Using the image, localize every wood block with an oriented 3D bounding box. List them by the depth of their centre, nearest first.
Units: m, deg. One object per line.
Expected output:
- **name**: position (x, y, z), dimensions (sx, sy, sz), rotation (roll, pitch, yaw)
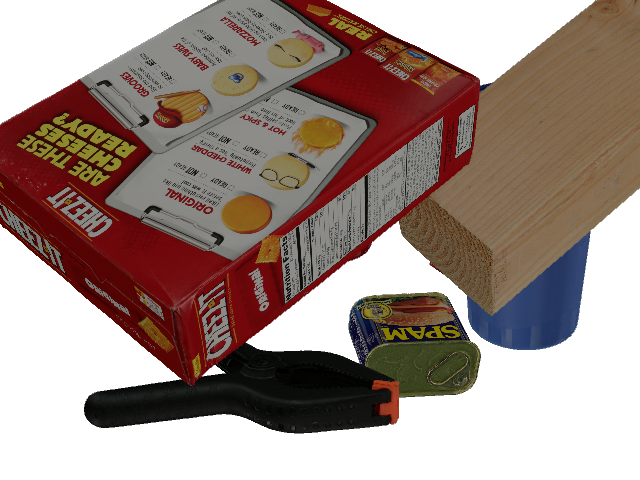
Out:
- **wood block**: position (0.154, -0.061, 0.695), dimensions (0.091, 0.206, 0.090), rotation (43, -16, 28)

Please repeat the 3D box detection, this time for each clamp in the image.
- **clamp**: position (-0.044, 0.099, 0.777), dimensions (0.210, 0.036, 0.164), rotation (3, 19, 13)

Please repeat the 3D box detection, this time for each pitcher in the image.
- **pitcher**: position (0.204, -0.026, 1.016), dimensions (0.149, 0.243, 0.145), rotation (0, 27, 7)

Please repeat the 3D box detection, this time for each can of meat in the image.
- **can of meat**: position (0.080, 0.090, 0.945), dimensions (0.102, 0.057, 0.084), rotation (-1, 30, -10)

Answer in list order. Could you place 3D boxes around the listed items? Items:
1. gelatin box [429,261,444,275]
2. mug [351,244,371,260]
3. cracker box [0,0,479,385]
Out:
- **gelatin box**: position (0.163, 0.004, 1.245), dimensions (0.030, 0.089, 0.073), rotation (-14, 32, -30)
- **mug**: position (0.021, -0.035, 1.106), dimensions (0.093, 0.081, 0.117), rotation (22, 40, 33)
- **cracker box**: position (-0.046, -0.045, 0.570), dimensions (0.164, 0.072, 0.213), rotation (34, 58, 30)
